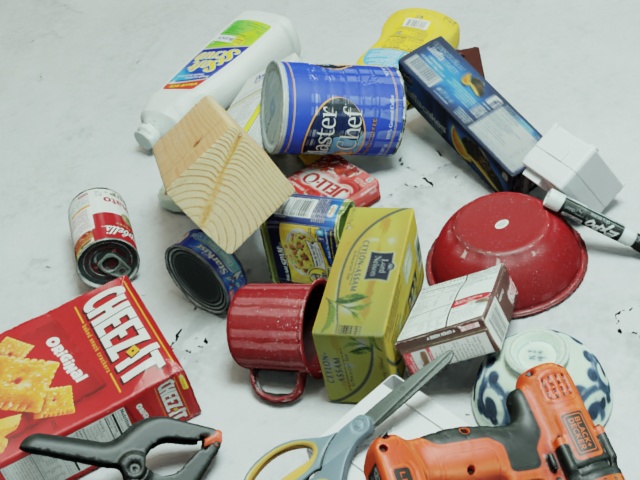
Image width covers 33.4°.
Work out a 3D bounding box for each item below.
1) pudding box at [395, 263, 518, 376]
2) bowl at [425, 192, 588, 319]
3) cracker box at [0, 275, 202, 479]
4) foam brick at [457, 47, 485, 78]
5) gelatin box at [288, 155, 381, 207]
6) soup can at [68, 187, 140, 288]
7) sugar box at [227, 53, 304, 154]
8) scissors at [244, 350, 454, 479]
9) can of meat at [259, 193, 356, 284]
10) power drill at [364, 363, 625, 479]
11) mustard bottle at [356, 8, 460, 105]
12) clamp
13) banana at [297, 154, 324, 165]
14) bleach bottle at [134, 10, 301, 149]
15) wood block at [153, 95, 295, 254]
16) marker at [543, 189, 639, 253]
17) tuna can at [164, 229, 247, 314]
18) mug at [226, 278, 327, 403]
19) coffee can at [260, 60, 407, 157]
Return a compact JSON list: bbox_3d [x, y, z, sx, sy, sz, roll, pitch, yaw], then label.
[{"bbox_3d":[0.124,0.070,0.962,0.090,0.039,0.113,-21,15,26],"label":"pudding box"},{"bbox_3d":[0.181,0.002,1.051,0.162,0.055,0.162,-9,41,8],"label":"bowl"},{"bbox_3d":[-0.244,0.141,1.009,0.213,0.072,0.164,-27,42,-14],"label":"cracker box"},{"bbox_3d":[0.170,-0.186,1.269,0.053,0.051,0.078,-9,41,7],"label":"foam brick"},{"bbox_3d":[0.013,-0.056,1.186,0.073,0.030,0.089,-33,43,-20],"label":"gelatin box"},{"bbox_3d":[-0.239,-0.003,1.174,0.068,0.068,0.102,-19,40,-5],"label":"soup can"},{"bbox_3d":[-0.078,-0.145,1.279,0.094,0.048,0.176,-21,28,41],"label":"sugar box"},{"bbox_3d":[0.033,0.168,0.843,0.202,0.016,0.096,-28,48,5],"label":"scissors"},{"bbox_3d":[-0.007,0.001,1.073,0.084,0.102,0.057,7,42,21],"label":"can of meat"},{"bbox_3d":[0.139,0.194,0.797,0.187,0.057,0.184,-11,59,-16],"label":"power drill"},{"bbox_3d":[0.096,-0.213,1.316,0.096,0.058,0.191,16,49,22],"label":"mustard bottle"},{"bbox_3d":[-0.163,0.210,0.916,0.171,0.039,0.120,-10,78,-13],"label":"clamp"},{"bbox_3d":[0.000,-0.155,1.297,0.070,0.037,0.197,4,44,23],"label":"banana"},{"bbox_3d":[-0.138,-0.200,1.373,0.103,0.068,0.250,19,53,36],"label":"bleach bottle"},{"bbox_3d":[-0.104,-0.073,1.082,0.091,0.090,0.206,-44,20,3],"label":"wood block"},{"bbox_3d":[0.273,-0.015,1.030,0.121,0.020,0.020,27,49,1],"label":"marker"},{"bbox_3d":[-0.116,0.031,1.084,0.086,0.086,0.033,21,50,35],"label":"tuna can"},{"bbox_3d":[-0.036,0.094,0.999,0.082,0.093,0.117,0,79,24],"label":"mug"},{"bbox_3d":[0.013,-0.145,1.184,0.140,0.103,0.103,0,38,-16],"label":"coffee can"}]
